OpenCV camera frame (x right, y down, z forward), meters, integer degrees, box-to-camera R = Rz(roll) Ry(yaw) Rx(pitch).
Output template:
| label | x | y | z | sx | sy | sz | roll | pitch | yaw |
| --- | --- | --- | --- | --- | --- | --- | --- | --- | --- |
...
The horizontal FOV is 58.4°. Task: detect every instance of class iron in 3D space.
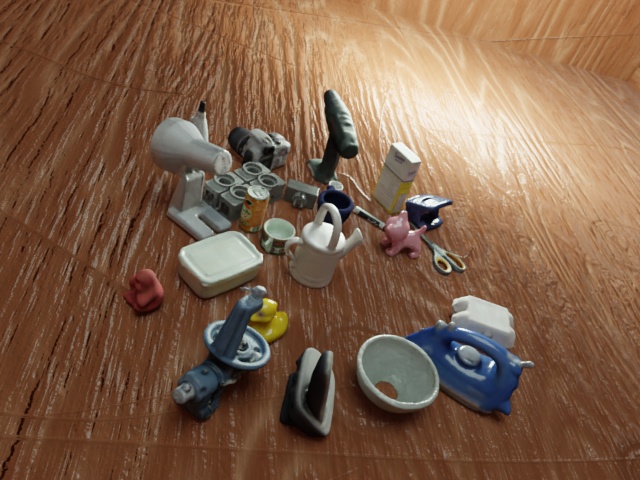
| label | x | y | z | sx | sy | sz | roll | pitch | yaw |
| --- | --- | --- | --- | --- | --- | --- | --- | --- | --- |
| iron | 0.293 | 0.233 | 1.157 | 0.258 | 0.141 | 0.119 | 30 | 39 | 11 |

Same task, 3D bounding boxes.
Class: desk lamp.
| label | x | y | z | sx | sy | sz | roll | pitch | yaw |
| --- | --- | --- | --- | --- | --- | --- | --- | --- | --- |
| desk lamp | -0.278 | -0.141 | 1.276 | 0.203 | 0.213 | 0.118 | 36 | 41 | 18 |

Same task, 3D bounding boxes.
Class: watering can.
| label | x | y | z | sx | sy | sz | roll | pitch | yaw |
| --- | --- | --- | --- | --- | --- | --- | --- | --- | --- |
| watering can | 0.011 | 0.003 | 1.255 | 0.173 | 0.194 | 0.100 | -20 | 54 | -40 |

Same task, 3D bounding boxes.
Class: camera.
| label | x | y | z | sx | sy | sz | roll | pitch | yaw |
| --- | --- | --- | --- | --- | --- | --- | --- | --- | --- |
| camera | -0.172 | -0.261 | 1.556 | 0.136 | 0.101 | 0.143 | 41 | 42 | 23 |

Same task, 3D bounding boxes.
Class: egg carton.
| label | x | y | z | sx | sy | sz | roll | pitch | yaw |
| --- | --- | --- | --- | --- | --- | --- | --- | --- | --- |
| egg carton | 0.368 | 0.191 | 1.300 | 0.150 | 0.069 | 0.107 | 19 | 38 | -3 |

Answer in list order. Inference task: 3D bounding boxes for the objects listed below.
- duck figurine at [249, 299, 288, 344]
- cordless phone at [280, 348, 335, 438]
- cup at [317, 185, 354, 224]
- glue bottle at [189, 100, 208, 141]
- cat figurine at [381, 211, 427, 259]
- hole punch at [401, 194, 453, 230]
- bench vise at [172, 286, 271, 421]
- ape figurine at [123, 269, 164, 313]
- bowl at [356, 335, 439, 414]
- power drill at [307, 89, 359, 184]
| label | x | y | z | sx | sy | sz | roll | pitch | yaw |
| --- | --- | --- | --- | --- | --- | --- | --- | --- | --- |
| duck figurine | -0.106 | 0.150 | 1.115 | 0.105 | 0.086 | 0.077 | -5 | 45 | -29 |
| cordless phone | 0.001 | 0.234 | 0.986 | 0.094 | 0.185 | 0.147 | 15 | 39 | -8 |
| cup | 0.025 | -0.073 | 1.431 | 0.092 | 0.095 | 0.117 | 4 | 41 | -20 |
| glue bottle | -0.310 | -0.278 | 1.454 | 0.037 | 0.173 | 0.078 | -20 | 53 | -39 |
| cat figurine | 0.207 | -0.018 | 1.432 | 0.128 | 0.118 | 0.067 | 3 | 42 | -22 |
| hole punch | 0.293 | -0.091 | 1.580 | 0.109 | 0.091 | 0.101 | -20 | 54 | -40 |
| bench vise | -0.146 | 0.188 | 0.944 | 0.121 | 0.220 | 0.207 | 22 | 38 | 2 |
| ape figurine | -0.330 | 0.090 | 1.078 | 0.076 | 0.092 | 0.077 | 10 | 40 | -14 |
| bowl | 0.139 | 0.269 | 1.098 | 0.167 | 0.075 | 0.167 | 13 | 39 | -10 |
| power drill | 0.032 | -0.273 | 1.578 | 0.076 | 0.208 | 0.229 | -1 | 43 | -25 |
